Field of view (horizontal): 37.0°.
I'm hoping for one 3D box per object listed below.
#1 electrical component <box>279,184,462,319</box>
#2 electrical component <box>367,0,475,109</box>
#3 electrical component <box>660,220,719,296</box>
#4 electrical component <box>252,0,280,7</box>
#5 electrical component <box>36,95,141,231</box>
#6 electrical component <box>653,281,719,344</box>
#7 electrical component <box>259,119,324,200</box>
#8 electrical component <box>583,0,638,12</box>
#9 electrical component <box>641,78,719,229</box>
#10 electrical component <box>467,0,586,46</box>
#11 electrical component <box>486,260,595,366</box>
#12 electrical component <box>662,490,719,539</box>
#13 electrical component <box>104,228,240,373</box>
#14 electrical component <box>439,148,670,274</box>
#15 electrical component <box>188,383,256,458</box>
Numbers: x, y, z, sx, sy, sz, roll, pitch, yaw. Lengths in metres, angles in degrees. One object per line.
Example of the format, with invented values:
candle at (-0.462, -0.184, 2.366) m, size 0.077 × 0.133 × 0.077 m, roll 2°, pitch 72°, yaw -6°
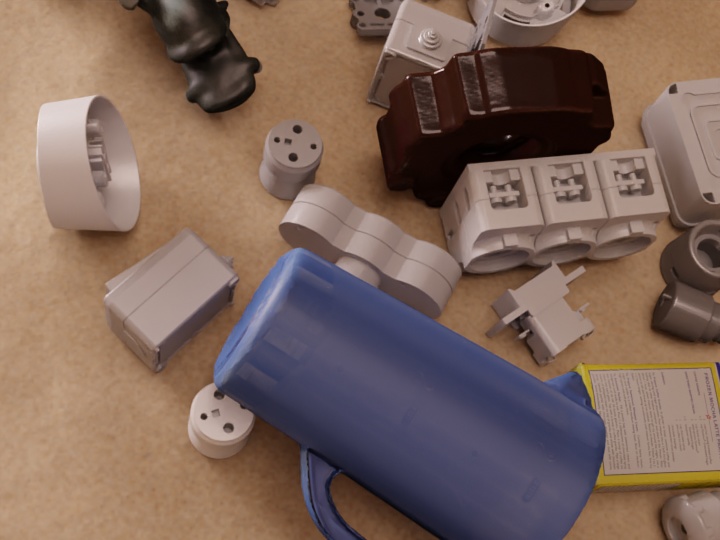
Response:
electrical component at (0.000, 0.000, 0.805) m, size 0.138 × 0.052 × 0.073 m, roll 29°, pitch 67°, yaw 2°
electrical component at (0.050, -0.169, 0.853) m, size 0.062 × 0.096 × 0.061 m, roll 21°, pitch 67°, yaw -2°
electrical component at (0.277, -0.009, 0.862) m, size 0.055 × 0.047 × 0.055 m, roll 3°, pitch 69°, yaw -9°
electrical component at (-0.099, -0.268, 0.881) m, size 0.096 × 0.061 × 0.061 m, roll 25°, pitch 67°, yaw -1°
electrical component at (-0.197, -0.075, 0.775) m, size 0.064 × 0.099 × 0.099 m, roll -4°, pitch 71°, yaw -6°
electrical component at (0.269, 0.038, 0.847) m, size 0.078 × 0.040 × 0.040 m, roll 22°, pitch 67°, yaw -2°
electrical component at (-0.053, -0.085, 0.825) m, size 0.045 × 0.055 × 0.045 m, roll 3°, pitch 69°, yaw -9°
electrical component at (0.217, -0.278, 0.945) m, size 0.054 × 0.059 × 0.095 m, roll -5°, pitch 71°, yaw -12°
electrical component at (0.289, -0.096, 0.891) m, size 0.078 × 0.057 × 0.113 m, roll -8°, pitch 71°, yaw -13°
electrical component at (0.142, -0.242, 0.915) m, size 0.099 × 0.064 × 0.099 m, roll 3°, pitch 69°, yaw -9°
electrical component at (0.142, 0.035, 0.824) m, size 0.081 × 0.042 × 0.063 m, roll -31°, pitch 80°, yaw -19°
electrical component at (0.257, 0.182, 0.790) m, size 0.062 × 0.048 × 0.048 m, roll -15°, pitch 73°, yaw -22°
electrical component at (-0.132, 0.015, 0.770) m, size 0.061 × 0.061 × 0.096 m, roll 44°, pitch 68°, yaw 7°
electrical component at (0.148, -0.041, 0.827) m, size 0.150 × 0.089 × 0.061 m, roll -6°, pitch 71°, yaw -13°
electrical component at (-0.096, 0.104, 0.747) m, size 0.045 × 0.055 × 0.045 m, roll 4°, pitch 69°, yaw -10°
